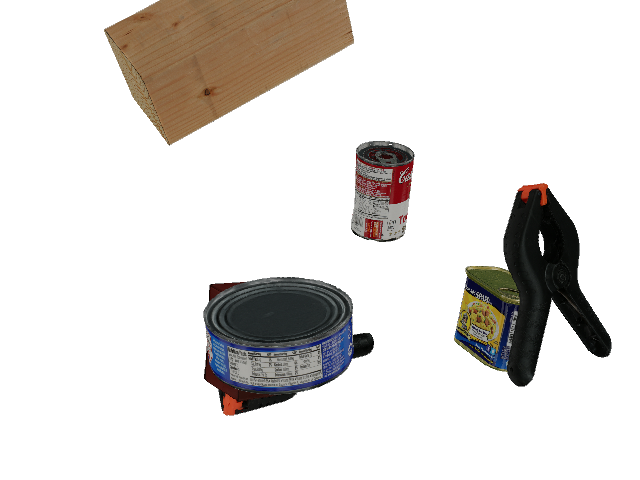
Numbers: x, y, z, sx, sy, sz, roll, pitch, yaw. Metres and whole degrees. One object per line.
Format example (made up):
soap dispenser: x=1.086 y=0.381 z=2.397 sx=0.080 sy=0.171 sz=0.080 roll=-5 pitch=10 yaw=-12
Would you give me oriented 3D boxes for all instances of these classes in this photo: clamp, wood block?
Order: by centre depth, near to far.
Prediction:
clamp: x=0.190 y=0.040 z=0.920 sx=0.120 sy=0.171 sz=0.039 roll=-23 pitch=7 yaw=-40
wood block: x=-0.083 y=-0.191 z=1.003 sx=0.206 sy=0.090 sz=0.091 roll=-31 pitch=-37 yaw=-11
clamp: x=-0.040 y=0.127 z=1.144 sx=0.165 sy=0.036 sz=0.209 roll=13 pitch=26 yaw=12

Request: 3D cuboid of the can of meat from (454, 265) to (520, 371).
can of meat: x=0.190 y=0.084 z=1.136 sx=0.057 sy=0.084 sz=0.102 roll=2 pitch=18 yaw=-26

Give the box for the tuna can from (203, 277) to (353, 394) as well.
tuna can: x=-0.023 y=0.054 z=0.615 sx=0.086 sy=0.034 sz=0.086 roll=-3 pitch=23 yaw=1

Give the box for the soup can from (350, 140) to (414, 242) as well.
soup can: x=0.072 y=-0.057 z=1.259 sx=0.068 sy=0.102 sz=0.068 roll=3 pitch=27 yaw=-2

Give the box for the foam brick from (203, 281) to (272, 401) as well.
foam brick: x=-0.052 y=0.074 z=0.812 sx=0.052 sy=0.078 sz=0.051 roll=-5 pitch=15 yaw=-35
